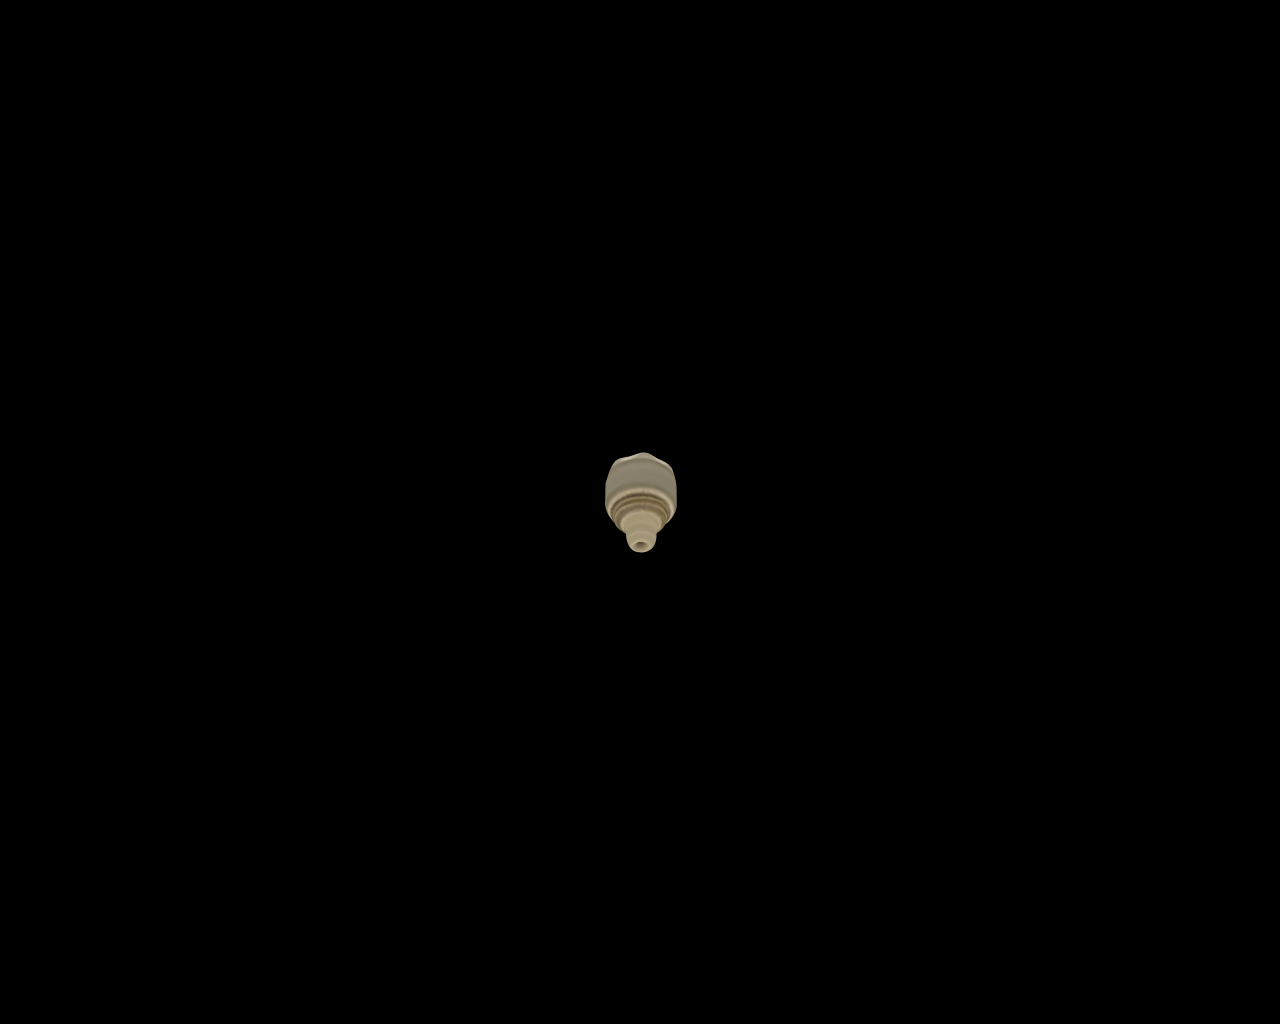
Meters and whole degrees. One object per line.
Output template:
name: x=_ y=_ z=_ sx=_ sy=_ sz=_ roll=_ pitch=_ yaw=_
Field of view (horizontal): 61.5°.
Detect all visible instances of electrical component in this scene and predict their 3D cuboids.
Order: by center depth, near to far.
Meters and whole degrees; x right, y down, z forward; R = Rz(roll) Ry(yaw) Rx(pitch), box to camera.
electrical component: x=0.001 y=-0.003 z=0.650 sx=0.043 sy=0.062 sz=0.043 roll=0 pitch=-40 yaw=0
